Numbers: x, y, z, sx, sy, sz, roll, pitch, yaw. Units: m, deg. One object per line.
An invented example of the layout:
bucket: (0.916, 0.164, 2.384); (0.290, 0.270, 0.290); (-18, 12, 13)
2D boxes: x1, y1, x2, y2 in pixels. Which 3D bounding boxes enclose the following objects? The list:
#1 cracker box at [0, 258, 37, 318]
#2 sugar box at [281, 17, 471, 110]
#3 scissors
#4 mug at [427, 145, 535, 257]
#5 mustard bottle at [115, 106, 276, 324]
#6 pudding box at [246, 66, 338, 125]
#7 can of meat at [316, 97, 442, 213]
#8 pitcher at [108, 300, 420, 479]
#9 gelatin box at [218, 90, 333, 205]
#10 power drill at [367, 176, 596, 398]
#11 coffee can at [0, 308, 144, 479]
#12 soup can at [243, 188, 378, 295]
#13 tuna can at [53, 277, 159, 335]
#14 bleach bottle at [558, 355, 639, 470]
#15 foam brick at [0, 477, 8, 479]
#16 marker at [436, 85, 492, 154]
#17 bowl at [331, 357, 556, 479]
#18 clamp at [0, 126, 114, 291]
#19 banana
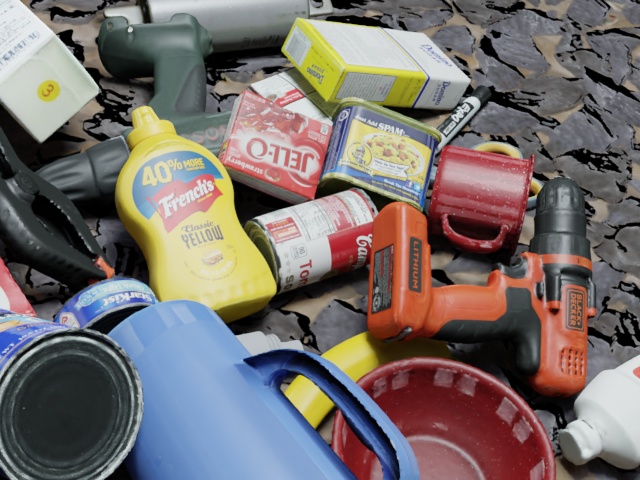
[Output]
cracker box: (-0.334, 0.027, 0.795); (0.163, 0.072, 0.214); (-26, 64, -30)
sugar box: (0.058, -0.173, 1.064); (0.175, 0.048, 0.093); (0, 41, -41)
scissors: (0.116, -0.072, 1.032); (0.201, 0.016, 0.096); (11, 44, 1)
mug: (0.139, -0.030, 0.945); (0.081, 0.093, 0.117); (11, 45, 7)
mustard bottle: (-0.113, -0.023, 0.867); (0.096, 0.058, 0.192); (-16, 73, -25)
pudding box: (-0.007, -0.122, 1.042); (0.089, 0.039, 0.114); (-27, 59, -34)
can of meat: (0.052, -0.068, 0.964); (0.102, 0.058, 0.084); (20, 63, -11)
pitcher: (-0.051, 0.145, 0.703); (0.149, 0.145, 0.243); (-24, 51, -23)
gelatin box: (-0.039, -0.079, 0.925); (0.089, 0.030, 0.073); (21, 70, -18)
power drill: (0.134, 0.024, 0.846); (0.187, 0.057, 0.184); (11, 71, -19)
coffee can: (-0.194, 0.100, 0.694); (0.102, 0.103, 0.141); (-31, 21, -33)
soup can: (-0.006, 0.001, 0.901); (0.102, 0.068, 0.068); (-17, 52, -24)
tuna can: (-0.155, 0.069, 0.794); (0.086, 0.086, 0.034); (-19, 50, -26)
bleach bottle: (0.300, 0.125, 0.844); (0.250, 0.068, 0.103); (-18, 51, -23)
foam brick: (-0.217, 0.198, 0.681); (0.078, 0.051, 0.053); (-26, 55, -31)
marker: (0.142, -0.124, 1.084); (0.020, 0.020, 0.121); (30, 48, 18)
bowl: (0.084, 0.164, 0.768); (0.162, 0.055, 0.162); (5, 46, -6)
clamp: (-0.247, -0.034, 0.829); (0.210, 0.036, 0.164); (50, 19, -10)
banana: (0.029, 0.109, 0.824); (0.197, 0.037, 0.070); (-21, 54, -27)
